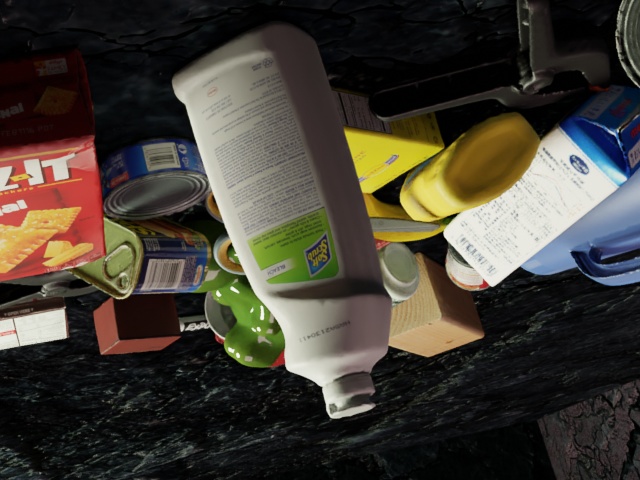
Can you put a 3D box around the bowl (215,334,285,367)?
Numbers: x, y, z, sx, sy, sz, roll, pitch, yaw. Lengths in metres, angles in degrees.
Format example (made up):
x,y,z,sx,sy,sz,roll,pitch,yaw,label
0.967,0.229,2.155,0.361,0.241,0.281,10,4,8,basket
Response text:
x,y,z,sx,sy,sz,roll,pitch,yaw,label
-0.045,0.111,1.311,0.162,0.055,0.162,-21,158,-9,bowl

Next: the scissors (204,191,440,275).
x,y,z,sx,sy,sz,roll,pitch,yaw,label
-0.006,0.001,0.926,0.201,0.016,0.096,16,113,-4,scissors

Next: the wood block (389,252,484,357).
x,y,z,sx,sy,sz,roll,pitch,yaw,label
0.134,0.088,1.381,0.091,0.090,0.205,-22,161,17,wood block

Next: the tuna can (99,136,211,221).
x,y,z,sx,sy,sz,roll,pitch,yaw,label
-0.130,-0.047,0.831,0.086,0.034,0.086,-14,163,-5,tuna can

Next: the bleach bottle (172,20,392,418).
x,y,z,sx,sy,sz,roll,pitch,yaw,label
-0.019,-0.009,0.683,0.103,0.251,0.068,-24,160,26,bleach bottle

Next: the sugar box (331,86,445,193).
x,y,z,sx,sy,sz,roll,pitch,yaw,label
0.005,-0.078,0.834,0.175,0.048,0.094,0,156,-44,sugar box

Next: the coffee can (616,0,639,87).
x,y,z,sx,sy,sz,roll,pitch,yaw,label
0.299,-0.149,0.773,0.140,0.103,0.103,-1,157,-38,coffee can

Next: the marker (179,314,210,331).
x,y,z,sx,sy,sz,roll,pitch,yaw,label
-0.151,0.100,1.288,0.120,0.020,0.020,-4,159,-32,marker

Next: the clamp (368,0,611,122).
x,y,z,sx,sy,sz,roll,pitch,yaw,label
0.160,-0.136,0.803,0.209,0.036,0.165,-5,160,-37,clamp

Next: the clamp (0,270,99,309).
x,y,z,sx,sy,sz,roll,pitch,yaw,label
-0.246,0.029,0.960,0.171,0.039,0.120,-14,169,-22,clamp

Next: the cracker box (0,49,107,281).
x,y,z,sx,sy,sz,roll,pitch,yaw,label
-0.232,-0.035,0.720,0.164,0.072,0.214,-12,161,-13,cracker box

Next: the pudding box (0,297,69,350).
x,y,z,sx,sy,sz,roll,pitch,yaw,label
-0.297,0.075,1.057,0.090,0.039,0.114,-11,164,-16,pudding box

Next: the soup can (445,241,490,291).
x,y,z,sx,sy,sz,roll,pitch,yaw,label
0.178,0.014,1.225,0.068,0.068,0.102,-16,162,2,soup can

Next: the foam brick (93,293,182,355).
x,y,z,sx,sy,sz,roll,pitch,yaw,label
-0.200,0.092,1.168,0.078,0.051,0.053,-1,159,-38,foam brick

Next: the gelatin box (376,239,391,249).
x,y,z,sx,sy,sz,roll,pitch,yaw,label
0.019,0.005,1.125,0.089,0.030,0.073,-29,158,35,gelatin box

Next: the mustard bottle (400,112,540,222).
x,y,z,sx,sy,sz,roll,pitch,yaw,label
0.118,-0.055,0.934,0.096,0.058,0.192,-41,-177,-11,mustard bottle

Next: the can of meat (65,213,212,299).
x,y,z,sx,sy,sz,roll,pitch,yaw,label
-0.153,0.009,0.889,0.102,0.057,0.083,23,-167,37,can of meat

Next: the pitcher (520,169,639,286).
x,y,z,sx,sy,sz,roll,pitch,yaw,label
0.282,-0.038,1.018,0.149,0.145,0.243,-26,179,-39,pitcher

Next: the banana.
x,y,z,sx,sy,sz,roll,pitch,yaw,label
0.066,-0.027,1.058,0.070,0.037,0.197,-31,156,30,banana
